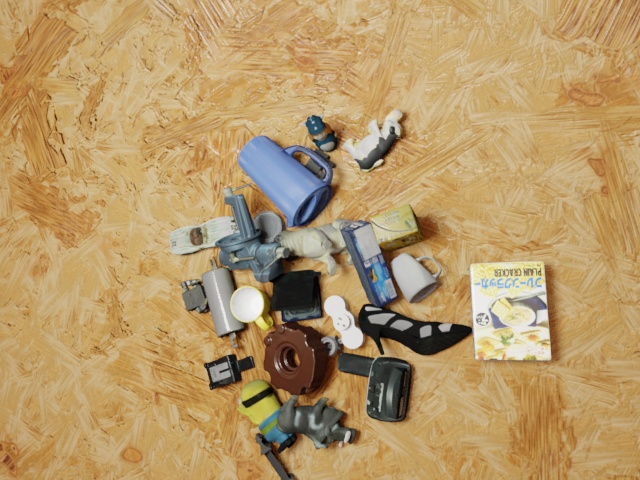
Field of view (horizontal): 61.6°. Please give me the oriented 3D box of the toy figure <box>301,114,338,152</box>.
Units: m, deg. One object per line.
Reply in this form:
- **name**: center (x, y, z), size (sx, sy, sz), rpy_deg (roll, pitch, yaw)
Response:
- **toy figure**: center (0.005, -0.264, 1.337), size (0.058, 0.154, 0.064), rpy_deg (42, 93, 20)

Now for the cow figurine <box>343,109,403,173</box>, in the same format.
- **cow figurine**: center (0.151, -0.248, 1.339), size (0.167, 0.068, 0.098), rpy_deg (-36, 80, 11)

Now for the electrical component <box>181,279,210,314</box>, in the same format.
- **electrical component**: center (-0.330, 0.148, 1.426), size (0.078, 0.045, 0.102), rpy_deg (-18, 77, 11)

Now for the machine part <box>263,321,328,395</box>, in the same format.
- **machine part**: center (-0.063, 0.285, 1.294), size (0.180, 0.056, 0.179), rpy_deg (0, 91, 37)

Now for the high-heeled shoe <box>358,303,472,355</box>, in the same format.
- **high-heeled shoe**: center (0.218, 0.194, 1.271), size (0.249, 0.086, 0.145), rpy_deg (-10, 47, -4)

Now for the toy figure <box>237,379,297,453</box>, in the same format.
- **toy figure**: center (-0.123, 0.422, 1.310), size (0.089, 0.082, 0.180), rpy_deg (-45, 71, 7)

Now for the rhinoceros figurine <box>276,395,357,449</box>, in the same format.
- **rhinoceros figurine**: center (-0.007, 0.428, 1.258), size (0.190, 0.073, 0.112), rpy_deg (15, 56, -10)

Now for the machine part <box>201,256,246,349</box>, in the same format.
- **machine part**: center (-0.250, 0.161, 1.386), size (0.079, 0.079, 0.243), rpy_deg (-21, 78, 12)

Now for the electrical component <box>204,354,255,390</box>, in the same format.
- **electrical component**: center (-0.229, 0.330, 1.371), size (0.119, 0.047, 0.075), rpy_deg (-18, 78, 14)

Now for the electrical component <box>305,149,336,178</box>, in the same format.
- **electrical component**: center (-0.008, -0.200, 1.400), size (0.094, 0.021, 0.063), rpy_deg (34, 92, 17)

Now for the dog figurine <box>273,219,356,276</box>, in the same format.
- **dog figurine**: center (-0.005, -0.007, 1.344), size (0.191, 0.172, 0.121), rpy_deg (18, 121, 43)

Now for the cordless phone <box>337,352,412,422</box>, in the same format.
- **cordless phone**: center (0.118, 0.342, 1.267), size (0.184, 0.088, 0.146), rpy_deg (6, 85, 28)

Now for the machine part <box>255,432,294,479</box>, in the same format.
- **machine part**: center (-0.114, 0.529, 1.301), size (0.039, 0.084, 0.139), rpy_deg (-33, 82, -17)

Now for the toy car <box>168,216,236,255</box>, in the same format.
- **toy car**: center (-0.310, -0.010, 1.438), size (0.202, 0.056, 0.073), rpy_deg (-14, 78, 14)

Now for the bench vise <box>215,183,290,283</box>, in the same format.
- **bench vise**: center (-0.179, -0.014, 1.316), size (0.224, 0.129, 0.240), rpy_deg (0, 109, 49)

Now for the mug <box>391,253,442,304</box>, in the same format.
- **mug**: center (0.224, 0.077, 1.266), size (0.109, 0.080, 0.107), rpy_deg (-42, 64, 11)

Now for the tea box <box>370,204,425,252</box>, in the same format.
- **tea box**: center (0.182, -0.024, 1.245), size (0.098, 0.169, 0.068), rpy_deg (-19, 79, 11)

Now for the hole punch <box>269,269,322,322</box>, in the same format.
- **hole punch**: center (-0.055, 0.141, 1.340), size (0.142, 0.092, 0.116), rpy_deg (-10, 50, 17)

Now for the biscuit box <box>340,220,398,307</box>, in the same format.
- **biscuit box**: center (0.116, 0.056, 1.256), size (0.059, 0.063, 0.202), rpy_deg (-26, 106, -16)
